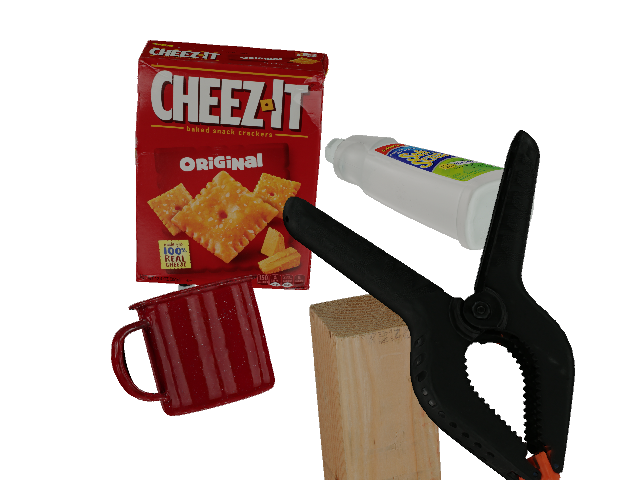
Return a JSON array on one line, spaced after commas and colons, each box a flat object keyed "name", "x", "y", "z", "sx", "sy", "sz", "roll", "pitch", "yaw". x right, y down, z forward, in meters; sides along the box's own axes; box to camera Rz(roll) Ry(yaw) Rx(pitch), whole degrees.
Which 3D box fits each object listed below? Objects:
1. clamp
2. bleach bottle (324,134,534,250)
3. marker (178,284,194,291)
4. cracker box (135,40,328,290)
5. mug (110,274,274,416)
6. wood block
[{"name": "clamp", "x": 0.075, "y": 0.043, "z": 0.609, "sx": 0.164, "sy": 0.210, "sz": 0.036, "roll": -11, "pitch": -19, "yaw": -11}, {"name": "bleach bottle", "x": 0.091, "y": -0.062, "z": 1.089, "sx": 0.102, "sy": 0.068, "sz": 0.251, "roll": -16, "pitch": 27, "yaw": -38}, {"name": "marker", "x": -0.136, "y": 0.074, "z": 1.110, "sx": 0.020, "sy": 0.121, "sz": 0.020, "roll": -3, "pitch": 21, "yaw": 1}, {"name": "cracker box", "x": -0.082, "y": -0.064, "z": 0.967, "sx": 0.164, "sy": 0.214, "sz": 0.072, "roll": 4, "pitch": 24, "yaw": -2}, {"name": "mug", "x": -0.089, "y": 0.076, "z": 0.741, "sx": 0.117, "sy": 0.081, "sz": 0.093, "roll": -12, "pitch": -4, "yaw": -36}, {"name": "wood block", "x": 0.051, "y": 0.160, "z": 0.966, "sx": 0.090, "sy": 0.206, "sz": 0.091, "roll": -9, "pitch": 18, "yaw": -14}]
